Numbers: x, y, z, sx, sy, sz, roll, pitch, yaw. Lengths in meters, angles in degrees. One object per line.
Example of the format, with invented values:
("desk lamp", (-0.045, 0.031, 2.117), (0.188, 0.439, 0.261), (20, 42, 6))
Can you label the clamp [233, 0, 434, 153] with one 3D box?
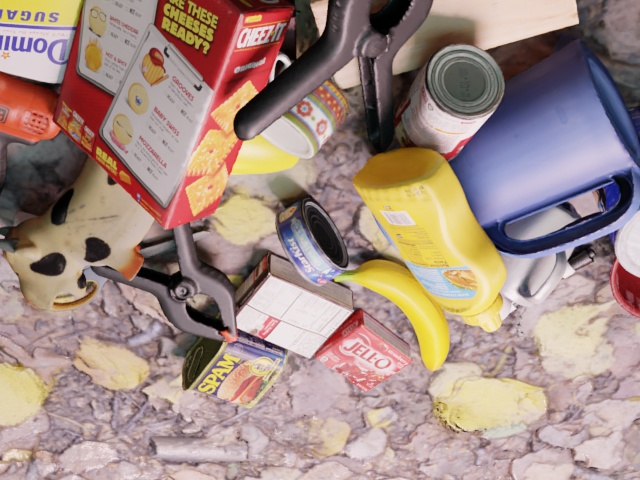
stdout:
("clamp", (0.039, -0.154, 0.836), (0.164, 0.036, 0.210), (7, 122, -47))

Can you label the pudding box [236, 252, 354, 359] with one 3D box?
("pudding box", (-0.032, 0.073, 1.161), (0.113, 0.039, 0.090), (25, 124, -25))

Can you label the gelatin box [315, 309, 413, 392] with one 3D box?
("gelatin box", (0.049, 0.128, 1.218), (0.073, 0.030, 0.089), (-37, 123, 24))

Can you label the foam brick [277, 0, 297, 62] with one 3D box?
("foam brick", (-0.060, -0.184, 0.932), (0.078, 0.053, 0.051), (-3, 131, -3))

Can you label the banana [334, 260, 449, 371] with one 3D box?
("banana", (0.099, 0.077, 1.177), (0.070, 0.037, 0.197), (-20, 129, 34))

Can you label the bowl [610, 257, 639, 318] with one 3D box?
("bowl", (0.380, 0.012, 1.125), (0.162, 0.055, 0.162), (-2, 130, -2))

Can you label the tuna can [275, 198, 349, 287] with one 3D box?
("tuna can", (-0.007, 0.001, 1.071), (0.034, 0.086, 0.086), (-31, 126, 19))

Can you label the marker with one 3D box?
("marker", (0.248, 0.044, 1.168), (0.121, 0.020, 0.020), (-35, 124, 23))

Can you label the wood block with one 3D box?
("wood block", (0.100, -0.210, 0.895), (0.206, 0.091, 0.090), (-15, 129, 8))

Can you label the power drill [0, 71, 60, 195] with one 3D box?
("power drill", (-0.348, -0.088, 0.990), (0.184, 0.057, 0.188), (19, 127, -19))

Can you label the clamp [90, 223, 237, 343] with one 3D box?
("clamp", (-0.153, 0.046, 1.106), (0.120, 0.039, 0.171), (-26, 111, 16))

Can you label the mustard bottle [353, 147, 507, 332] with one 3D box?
("mustard bottle", (0.110, 0.008, 0.931), (0.096, 0.058, 0.191), (3, 135, 50))

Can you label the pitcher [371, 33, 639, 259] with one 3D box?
("pitcher", (0.169, -0.065, 0.984), (0.243, 0.149, 0.145), (-26, 114, 25))

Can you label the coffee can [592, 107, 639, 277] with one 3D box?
("coffee can", (0.314, -0.046, 1.016), (0.103, 0.140, 0.103), (-2, 130, -2))

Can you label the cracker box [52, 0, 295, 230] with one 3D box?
("cracker box", (-0.128, -0.143, 0.890), (0.071, 0.164, 0.214), (-22, 146, -47))

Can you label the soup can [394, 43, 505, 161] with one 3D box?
("soup can", (0.106, -0.112, 0.891), (0.068, 0.068, 0.102), (6, 162, -9))

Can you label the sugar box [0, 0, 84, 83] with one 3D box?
("sugar box", (-0.241, -0.219, 0.894), (0.093, 0.048, 0.176), (12, 127, -14))

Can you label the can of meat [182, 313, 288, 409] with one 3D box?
("can of meat", (-0.095, 0.138, 1.201), (0.083, 0.057, 0.102), (22, 126, -24))

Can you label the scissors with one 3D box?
("scissors", (-0.221, 0.012, 1.111), (0.202, 0.016, 0.096), (-31, 124, 18))
